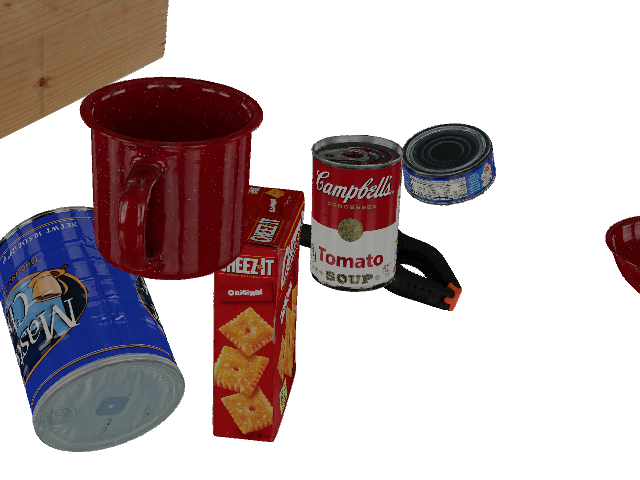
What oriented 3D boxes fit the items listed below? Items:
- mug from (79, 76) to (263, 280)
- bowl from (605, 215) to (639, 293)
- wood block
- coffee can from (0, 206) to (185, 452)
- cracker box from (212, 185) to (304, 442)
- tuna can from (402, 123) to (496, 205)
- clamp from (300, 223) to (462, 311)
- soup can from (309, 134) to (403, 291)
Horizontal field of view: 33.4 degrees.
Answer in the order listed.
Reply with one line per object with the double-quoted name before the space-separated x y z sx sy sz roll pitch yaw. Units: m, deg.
"mug" -0.080 -0.027 0.553 0.093 0.081 0.117 7 29 4
"bowl" 0.388 0.028 1.157 0.162 0.055 0.162 0 26 0
"wood block" -0.233 -0.178 0.923 0.090 0.091 0.205 30 43 21
"coffee can" -0.165 0.061 0.749 0.102 0.140 0.103 -18 -36 -14
"cracker box" -0.061 0.071 1.091 0.072 0.214 0.164 6 23 5
"tuna can" 0.117 -0.072 0.984 0.086 0.034 0.086 -9 38 7
"clamp" 0.071 0.015 1.248 0.164 0.036 0.210 -22 51 -39
"soup can" 0.026 -0.021 0.803 0.068 0.102 0.068 1 24 -1
